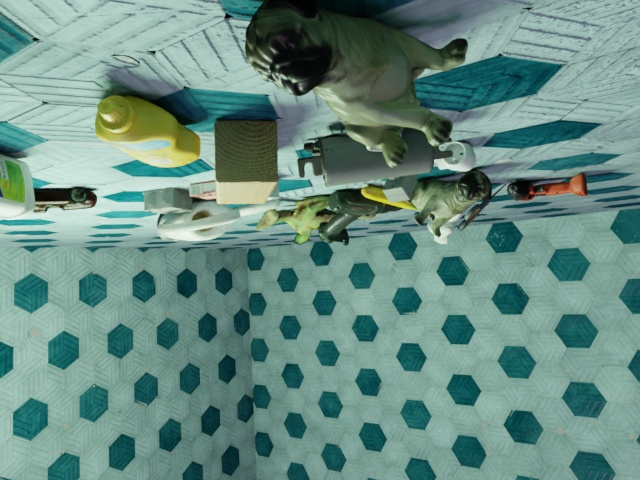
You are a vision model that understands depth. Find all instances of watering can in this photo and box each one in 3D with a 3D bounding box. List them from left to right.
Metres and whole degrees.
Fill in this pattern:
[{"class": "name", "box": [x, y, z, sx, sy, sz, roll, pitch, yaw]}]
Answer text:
[{"class": "watering can", "box": [-0.291, -0.061, 1.397, 0.224, 0.103, 0.351, 0, -167, 43]}]

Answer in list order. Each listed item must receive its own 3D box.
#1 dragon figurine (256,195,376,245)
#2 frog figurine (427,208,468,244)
[{"class": "dragon figurine", "box": [0.005, -0.078, 1.553, 0.411, 0.123, 0.240, -12, 169, -14]}, {"class": "frog figurine", "box": [0.349, -0.072, 1.387, 0.123, 0.160, 0.136, -6, 174, -2]}]
